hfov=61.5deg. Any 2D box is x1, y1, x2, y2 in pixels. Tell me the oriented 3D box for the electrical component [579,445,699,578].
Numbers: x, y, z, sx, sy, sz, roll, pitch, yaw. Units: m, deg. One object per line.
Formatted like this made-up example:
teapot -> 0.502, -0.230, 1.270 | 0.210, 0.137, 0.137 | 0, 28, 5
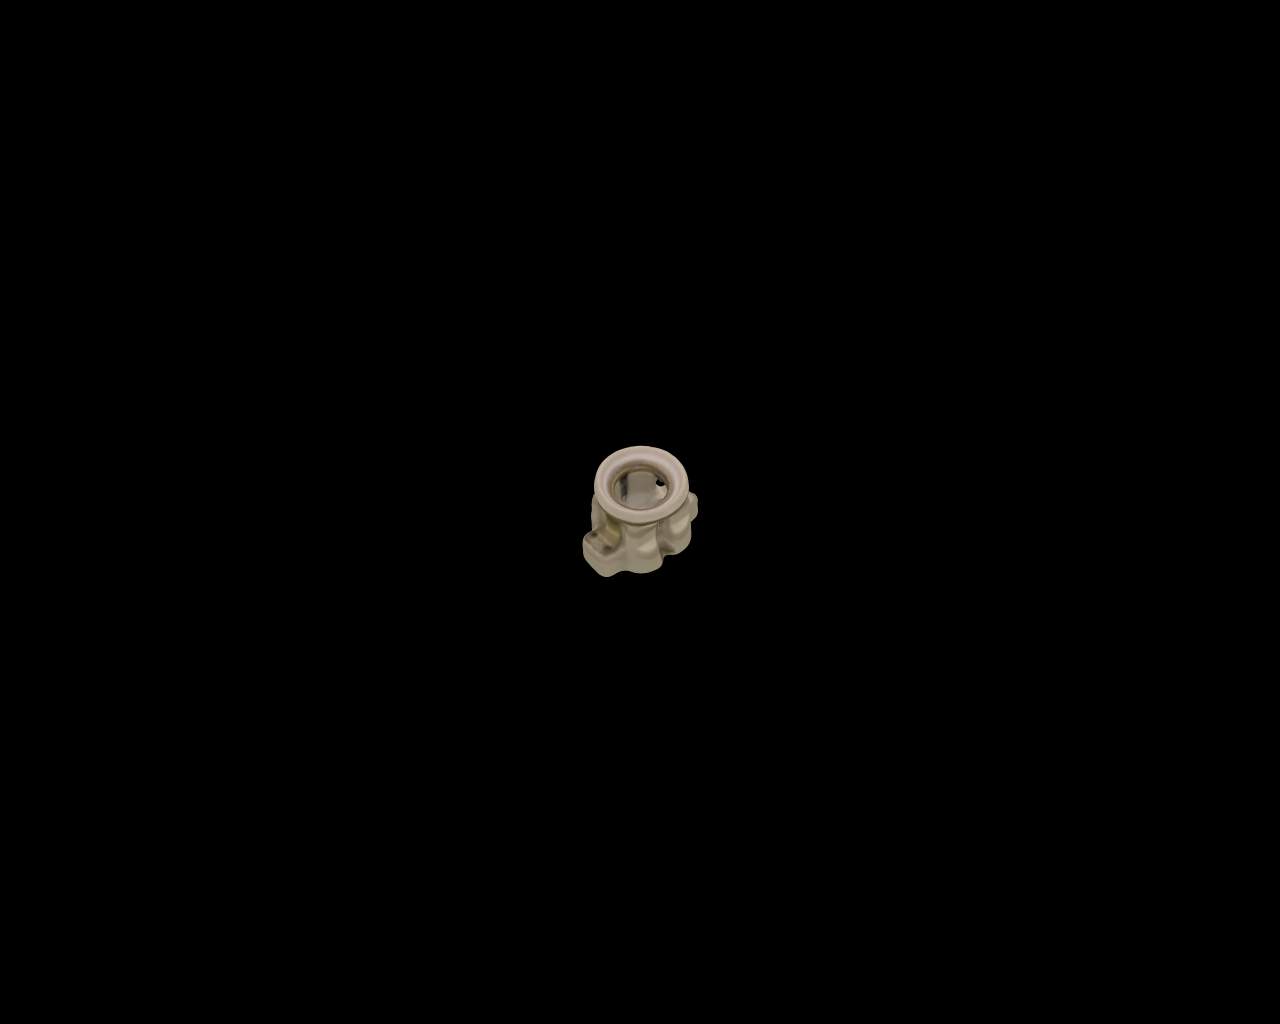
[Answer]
electrical component -> 0.001, -0.003, 0.650 | 0.078, 0.056, 0.058 | -33, 58, -24
